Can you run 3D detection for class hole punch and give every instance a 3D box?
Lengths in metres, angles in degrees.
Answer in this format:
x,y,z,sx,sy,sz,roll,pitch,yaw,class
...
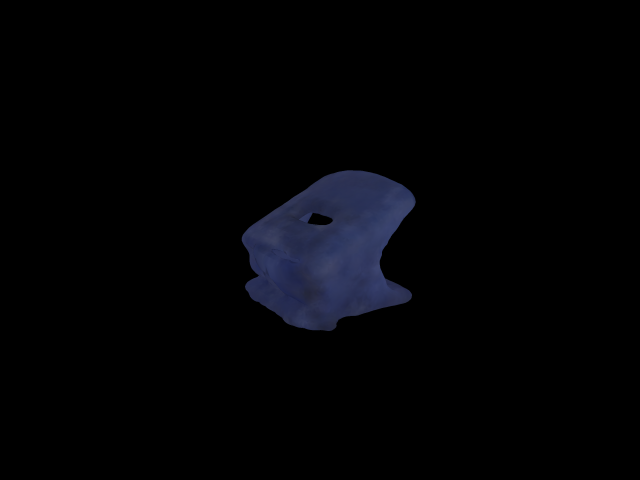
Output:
x,y,z,sx,sy,sz,roll,pitch,yaw,class
0.004,0.001,0.400,0.101,0.091,0.108,-10,18,-33,hole punch
